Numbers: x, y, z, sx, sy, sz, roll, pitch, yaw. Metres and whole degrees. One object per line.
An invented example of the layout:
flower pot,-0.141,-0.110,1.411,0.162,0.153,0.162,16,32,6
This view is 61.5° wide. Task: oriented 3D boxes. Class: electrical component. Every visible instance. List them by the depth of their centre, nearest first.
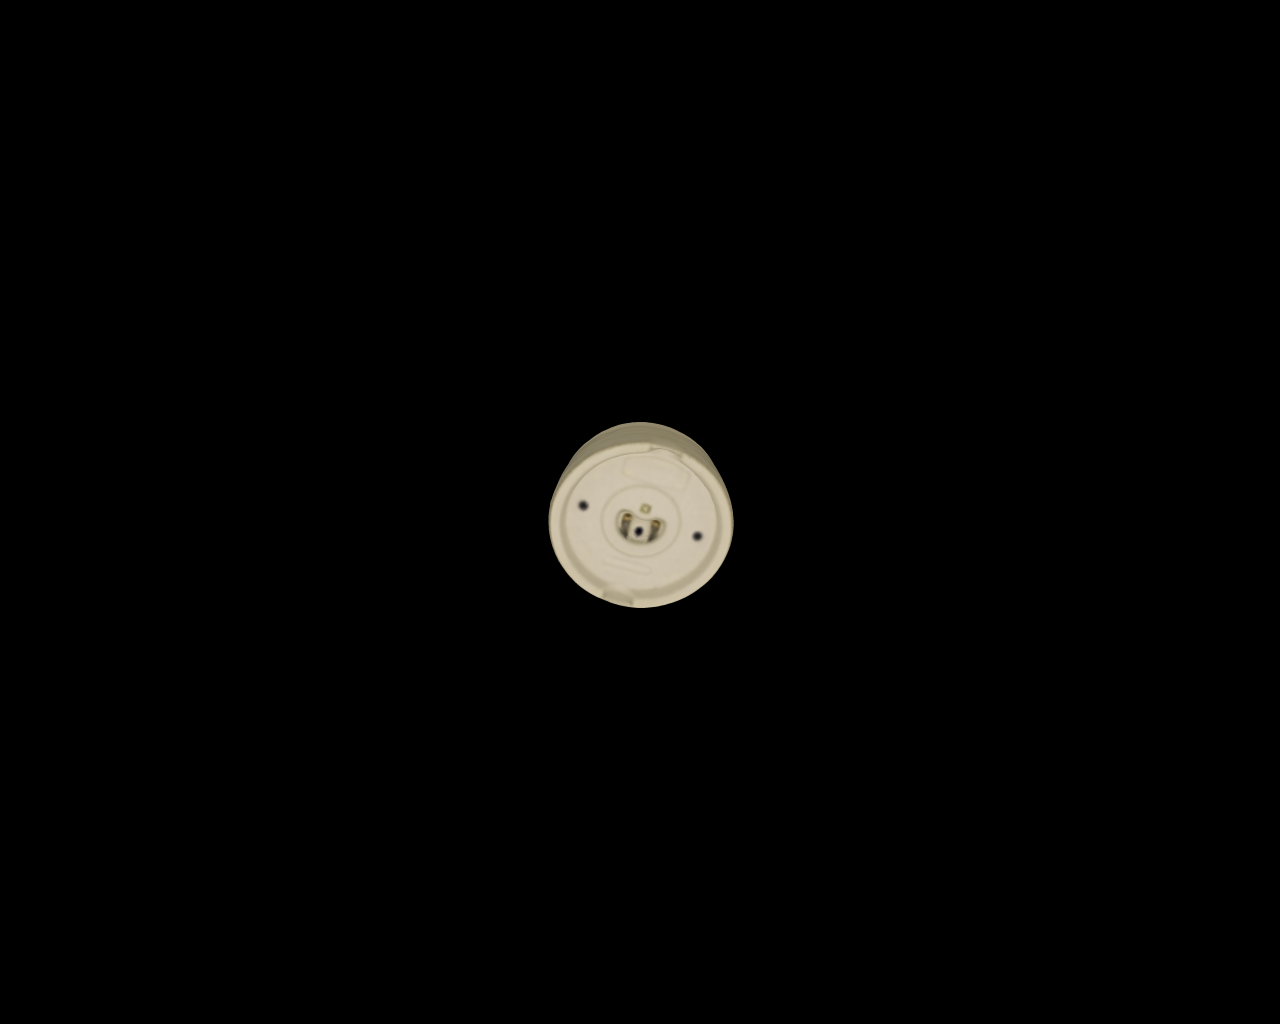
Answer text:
electrical component,0.001,-0.003,0.650,0.108,0.108,0.060,0,24,0
